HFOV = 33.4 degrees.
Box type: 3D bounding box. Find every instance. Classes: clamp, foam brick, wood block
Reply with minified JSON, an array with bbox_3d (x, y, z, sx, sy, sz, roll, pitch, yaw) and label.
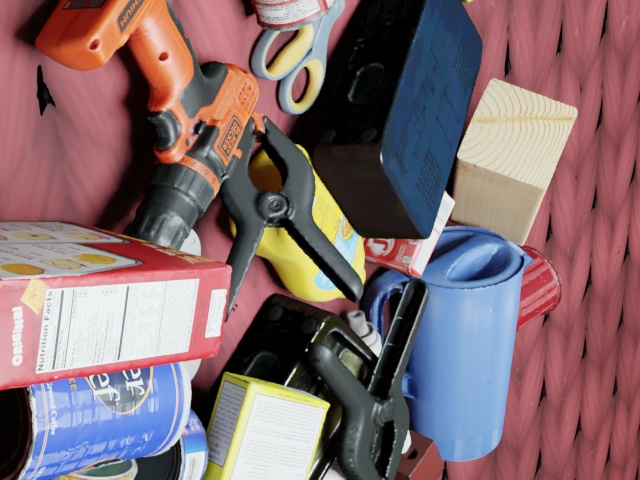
[{"bbox_3d":[-0.028,-0.018,0.852,0.120,0.039,0.171,2,76,-18],"label":"clamp"},{"bbox_3d":[0.042,0.152,0.981,0.164,0.036,0.210,-18,118,-47],"label":"clamp"},{"bbox_3d":[0.086,0.238,1.159,0.053,0.078,0.051,-48,138,-30],"label":"foam brick"},{"bbox_3d":[0.193,-0.074,1.096,0.206,0.091,0.090,73,41,-74],"label":"wood block"}]

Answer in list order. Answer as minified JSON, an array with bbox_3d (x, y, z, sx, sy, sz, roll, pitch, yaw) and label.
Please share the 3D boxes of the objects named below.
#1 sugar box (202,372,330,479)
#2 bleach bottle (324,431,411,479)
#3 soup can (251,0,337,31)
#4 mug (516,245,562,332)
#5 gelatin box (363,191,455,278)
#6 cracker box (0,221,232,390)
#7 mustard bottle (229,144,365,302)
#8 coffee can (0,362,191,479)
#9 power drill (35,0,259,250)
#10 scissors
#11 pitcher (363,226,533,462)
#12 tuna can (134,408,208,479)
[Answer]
[{"bbox_3d":[-0.059,0.204,0.871,0.093,0.048,0.176,21,86,-40],"label":"sugar box"},{"bbox_3d":[-0.002,0.267,1.053,0.250,0.068,0.102,-53,145,-29],"label":"bleach bottle"},{"bbox_3d":[-0.032,-0.225,0.837,0.068,0.069,0.102,-47,136,-31],"label":"soup can"},{"bbox_3d":[0.220,0.052,1.262,0.081,0.093,0.117,-28,94,-37],"label":"mug"},{"bbox_3d":[0.082,-0.013,1.061,0.030,0.073,0.089,39,73,-50],"label":"gelatin box"},{"bbox_3d":[-0.187,0.035,0.658,0.213,0.164,0.072,-3,103,-52],"label":"cracker box"},{"bbox_3d":[-0.007,0.001,0.964,0.191,0.058,0.096,48,56,-49],"label":"mustard bottle"},{"bbox_3d":[-0.176,0.113,0.753,0.140,0.103,0.103,-2,105,-52],"label":"coffee can"},{"bbox_3d":[-0.122,-0.097,0.761,0.187,0.057,0.184,60,43,-47],"label":"power drill"},{"bbox_3d":[0.011,-0.187,0.950,0.201,0.016,0.096,-43,135,-34],"label":"scissors"},{"bbox_3d":[0.138,0.118,1.154,0.144,0.149,0.243,-47,142,-53],"label":"pitcher"},{"bbox_3d":[-0.130,0.168,0.848,0.033,0.086,0.086,5,99,-55],"label":"tuna can"}]
